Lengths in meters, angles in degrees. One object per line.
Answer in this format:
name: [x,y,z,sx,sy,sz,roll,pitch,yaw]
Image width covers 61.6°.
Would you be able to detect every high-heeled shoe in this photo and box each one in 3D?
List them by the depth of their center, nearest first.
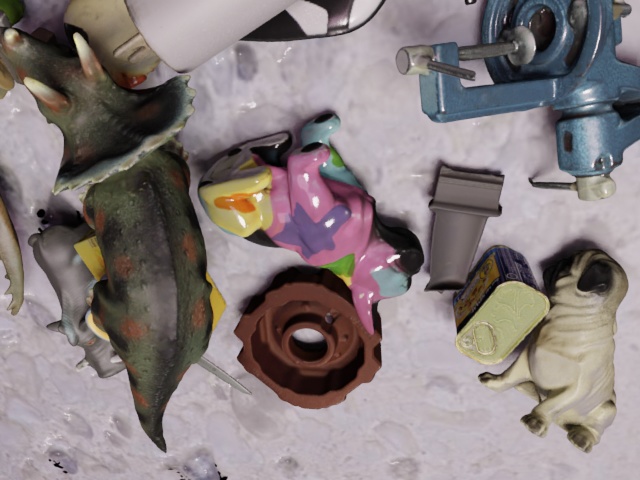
high-heeled shoe: [0.028,-0.249,0.440,0.249,0.086,0.145,-8,113,7]

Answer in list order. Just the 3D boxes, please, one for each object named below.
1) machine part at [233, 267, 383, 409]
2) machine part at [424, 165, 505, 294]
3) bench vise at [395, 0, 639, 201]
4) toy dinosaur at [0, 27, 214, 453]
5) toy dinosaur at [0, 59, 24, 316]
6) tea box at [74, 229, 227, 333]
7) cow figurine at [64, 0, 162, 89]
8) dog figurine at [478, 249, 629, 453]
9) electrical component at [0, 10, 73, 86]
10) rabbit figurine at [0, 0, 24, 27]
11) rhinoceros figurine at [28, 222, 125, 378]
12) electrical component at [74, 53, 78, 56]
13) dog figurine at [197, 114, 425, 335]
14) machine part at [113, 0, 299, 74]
machine part: [-0.012,0.117,0.646,0.179,0.056,0.179,3,116,7]
machine part: [0.145,-0.007,0.564,0.084,0.039,0.138,7,112,-7]
bench vise: [0.169,-0.129,0.432,0.241,0.129,0.223,-13,111,-23]
toy dinosaur: [-0.145,0.024,0.451,0.131,0.192,0.404,-13,99,-15]
toy dinosaur: [-0.420,-0.132,0.558,0.199,0.105,0.470,-22,103,26]
tea box: [-0.185,0.044,0.611,0.068,0.098,0.169,-18,115,18]
cow figurine: [-0.147,-0.225,0.478,0.195,0.085,0.127,-25,117,20]
dog figurine: [0.292,0.116,0.585,0.172,0.121,0.190,20,104,-40]
electrical component: [-0.257,-0.155,0.498,0.078,0.045,0.102,18,157,-8]
rabbit figurine: [-0.303,-0.282,0.472,0.170,0.121,0.159,-38,100,5]
rhinoceros figurine: [-0.269,0.068,0.629,0.073,0.112,0.190,-13,106,12]
electrical component: [-0.242,-0.161,0.556,0.094,0.021,0.063,6,117,6]
dog figurine: [-0.001,-0.002,0.557,0.192,0.108,0.219,-17,116,16]
machine part: [-0.057,-0.200,0.401,0.243,0.079,0.079,-27,110,15]
